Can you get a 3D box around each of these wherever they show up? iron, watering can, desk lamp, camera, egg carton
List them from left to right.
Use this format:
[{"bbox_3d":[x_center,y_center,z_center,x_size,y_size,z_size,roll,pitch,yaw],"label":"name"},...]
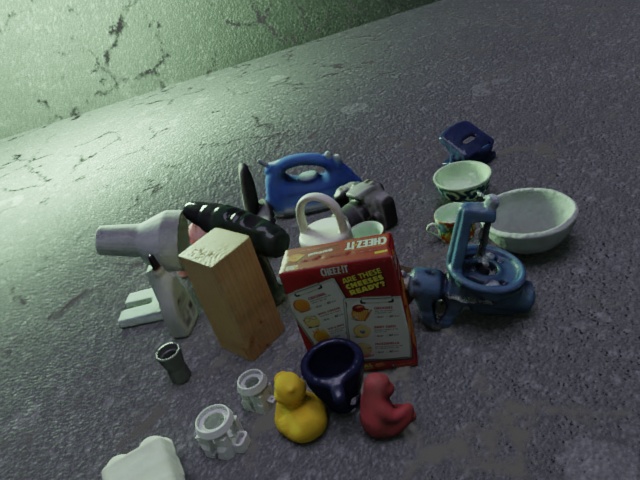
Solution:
[{"bbox_3d":[-0.231,0.337,0.768,0.107,0.069,0.149,-28,33,-17],"label":"egg carton"},{"bbox_3d":[-0.334,0.051,1.131,0.203,0.214,0.118,-14,31,6],"label":"desk lamp"},{"bbox_3d":[-0.021,-0.152,1.369,0.258,0.142,0.118,-10,32,11],"label":"iron"},{"bbox_3d":[0.012,0.004,1.056,0.100,0.194,0.173,-11,32,10],"label":"watering can"},{"bbox_3d":[0.072,-0.065,1.227,0.137,0.101,0.142,-34,35,-26],"label":"camera"}]

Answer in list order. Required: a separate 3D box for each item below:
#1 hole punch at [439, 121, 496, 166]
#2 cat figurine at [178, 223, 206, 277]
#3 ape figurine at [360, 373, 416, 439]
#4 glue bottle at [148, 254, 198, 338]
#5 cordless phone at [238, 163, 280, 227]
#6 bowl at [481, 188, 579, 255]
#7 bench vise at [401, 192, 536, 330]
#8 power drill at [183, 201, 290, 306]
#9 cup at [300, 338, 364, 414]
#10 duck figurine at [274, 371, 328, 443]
[{"bbox_3d":[0.350,-0.224,1.353,0.109,0.091,0.100,-33,35,-25],"label":"hole punch"},{"bbox_3d":[-0.271,0.008,1.261,0.067,0.118,0.128,8,39,35],"label":"cat figurine"},{"bbox_3d":[0.084,0.219,0.779,0.076,0.092,0.077,-27,32,-15],"label":"ape figurine"},{"bbox_3d":[-0.281,0.097,1.070,0.037,0.173,0.078,-8,32,15],"label":"glue bottle"},{"bbox_3d":[-0.149,-0.065,1.252,0.094,0.185,0.147,-20,31,-4],"label":"cordless phone"},{"bbox_3d":[0.377,-0.023,1.038,0.167,0.075,0.167,-12,31,8],"label":"bowl"},{"bbox_3d":[0.216,0.040,0.875,0.207,0.220,0.121,-17,31,0],"label":"bench vise"},{"bbox_3d":[-0.146,0.027,1.082,0.228,0.209,0.076,8,39,35],"label":"power drill"},{"bbox_3d":[0.029,0.211,0.816,0.091,0.095,0.117,-17,31,1],"label":"cup"},{"bbox_3d":[-0.036,0.232,0.823,0.077,0.086,0.104,-26,32,-15],"label":"duck figurine"}]
